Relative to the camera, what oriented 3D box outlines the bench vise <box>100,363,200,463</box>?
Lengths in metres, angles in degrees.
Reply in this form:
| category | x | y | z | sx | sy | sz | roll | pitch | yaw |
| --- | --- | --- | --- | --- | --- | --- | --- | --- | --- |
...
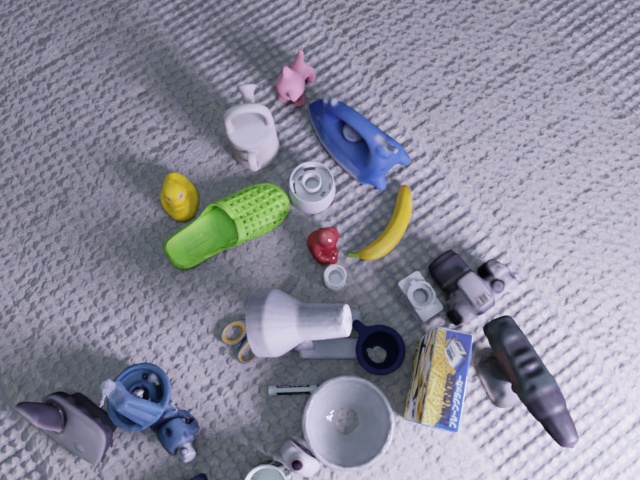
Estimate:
| category | x | y | z | sx | sy | sz | roll | pitch | yaw |
| --- | --- | --- | --- | --- | --- | --- | --- | --- | --- |
| bench vise | -0.291 | 0.291 | 1.000 | 0.207 | 0.220 | 0.121 | 28 | 77 | 8 |

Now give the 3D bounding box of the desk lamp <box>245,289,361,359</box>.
| category | x | y | z | sx | sy | sz | roll | pitch | yaw |
| --- | --- | --- | --- | --- | --- | --- | --- | --- | --- |
| desk lamp | -0.021 | 0.155 | 1.037 | 0.203 | 0.213 | 0.118 | 0 | 75 | 1 |

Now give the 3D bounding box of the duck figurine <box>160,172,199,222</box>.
| category | x | y | z | sx | sy | sz | roll | pitch | yaw |
| --- | --- | --- | --- | --- | --- | --- | --- | --- | --- |
| duck figurine | -0.295 | -0.097 | 1.174 | 0.077 | 0.086 | 0.104 | -17 | 75 | -4 |

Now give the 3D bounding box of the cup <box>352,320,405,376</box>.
| category | x | y | z | sx | sy | sz | roll | pitch | yaw |
| --- | --- | --- | --- | --- | --- | --- | --- | --- | --- |
| cup | 0.101 | 0.202 | 1.085 | 0.092 | 0.095 | 0.117 | -42 | 78 | -10 |

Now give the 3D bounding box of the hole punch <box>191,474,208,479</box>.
| category | x | y | z | sx | sy | sz | roll | pitch | yaw |
| --- | --- | --- | --- | --- | --- | --- | --- | --- | --- |
| hole punch | -0.237 | 0.482 | 1.015 | 0.109 | 0.091 | 0.101 | -32 | 77 | -7 |

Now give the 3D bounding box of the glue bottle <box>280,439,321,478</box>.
| category | x | y | z | sx | sy | sz | roll | pitch | yaw |
| --- | --- | --- | --- | --- | --- | --- | --- | --- | --- |
| glue bottle | -0.037 | 0.384 | 0.996 | 0.078 | 0.173 | 0.037 | 33 | 78 | 9 |

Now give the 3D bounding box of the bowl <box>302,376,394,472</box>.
| category | x | y | z | sx | sy | sz | roll | pitch | yaw |
| --- | --- | --- | --- | --- | --- | --- | --- | --- | --- |
| bowl | 0.051 | 0.336 | 1.060 | 0.167 | 0.075 | 0.167 | 0 | 75 | 1 |

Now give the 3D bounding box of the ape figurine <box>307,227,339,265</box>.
| category | x | y | z | sx | sy | sz | roll | pitch | yaw |
| --- | --- | --- | --- | --- | --- | --- | --- | --- | --- |
| ape figurine | 0.010 | 0.004 | 1.140 | 0.076 | 0.092 | 0.078 | 35 | 78 | 10 |

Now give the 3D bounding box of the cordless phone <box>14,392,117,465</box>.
| category | x | y | z | sx | sy | sz | roll | pitch | yaw |
| --- | --- | --- | --- | --- | --- | --- | --- | --- | --- |
| cordless phone | -0.451 | 0.332 | 1.008 | 0.147 | 0.185 | 0.094 | 28 | 77 | 8 |

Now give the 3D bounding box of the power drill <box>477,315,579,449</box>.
| category | x | y | z | sx | sy | sz | roll | pitch | yaw |
| --- | --- | --- | --- | --- | --- | --- | --- | --- | --- |
| power drill | 0.353 | 0.249 | 1.011 | 0.075 | 0.208 | 0.229 | -25 | 76 | -6 |

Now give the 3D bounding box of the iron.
| category | x | y | z | sx | sy | sz | roll | pitch | yaw |
| --- | --- | --- | --- | --- | --- | --- | --- | --- | --- |
| iron | 0.066 | -0.228 | 1.177 | 0.258 | 0.141 | 0.119 | 42 | 79 | 11 |

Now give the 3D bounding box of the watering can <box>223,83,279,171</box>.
| category | x | y | z | sx | sy | sz | roll | pitch | yaw |
| --- | --- | --- | --- | --- | --- | --- | --- | --- | --- |
| watering can | -0.143 | -0.230 | 1.152 | 0.101 | 0.194 | 0.173 | -27 | 76 | -6 |

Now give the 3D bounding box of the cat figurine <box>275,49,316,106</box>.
| category | x | y | z | sx | sy | sz | roll | pitch | yaw |
| --- | --- | --- | --- | --- | --- | --- | --- | --- | --- |
| cat figurine | -0.056 | -0.345 | 1.222 | 0.067 | 0.118 | 0.128 | 17 | 76 | 5 |

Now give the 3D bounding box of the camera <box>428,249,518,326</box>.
| category | x | y | z | sx | sy | sz | roll | pitch | yaw |
| --- | --- | --- | --- | --- | --- | --- | --- | --- | --- |
| camera | 0.289 | 0.076 | 1.114 | 0.143 | 0.101 | 0.136 | -36 | 77 | -8 |
